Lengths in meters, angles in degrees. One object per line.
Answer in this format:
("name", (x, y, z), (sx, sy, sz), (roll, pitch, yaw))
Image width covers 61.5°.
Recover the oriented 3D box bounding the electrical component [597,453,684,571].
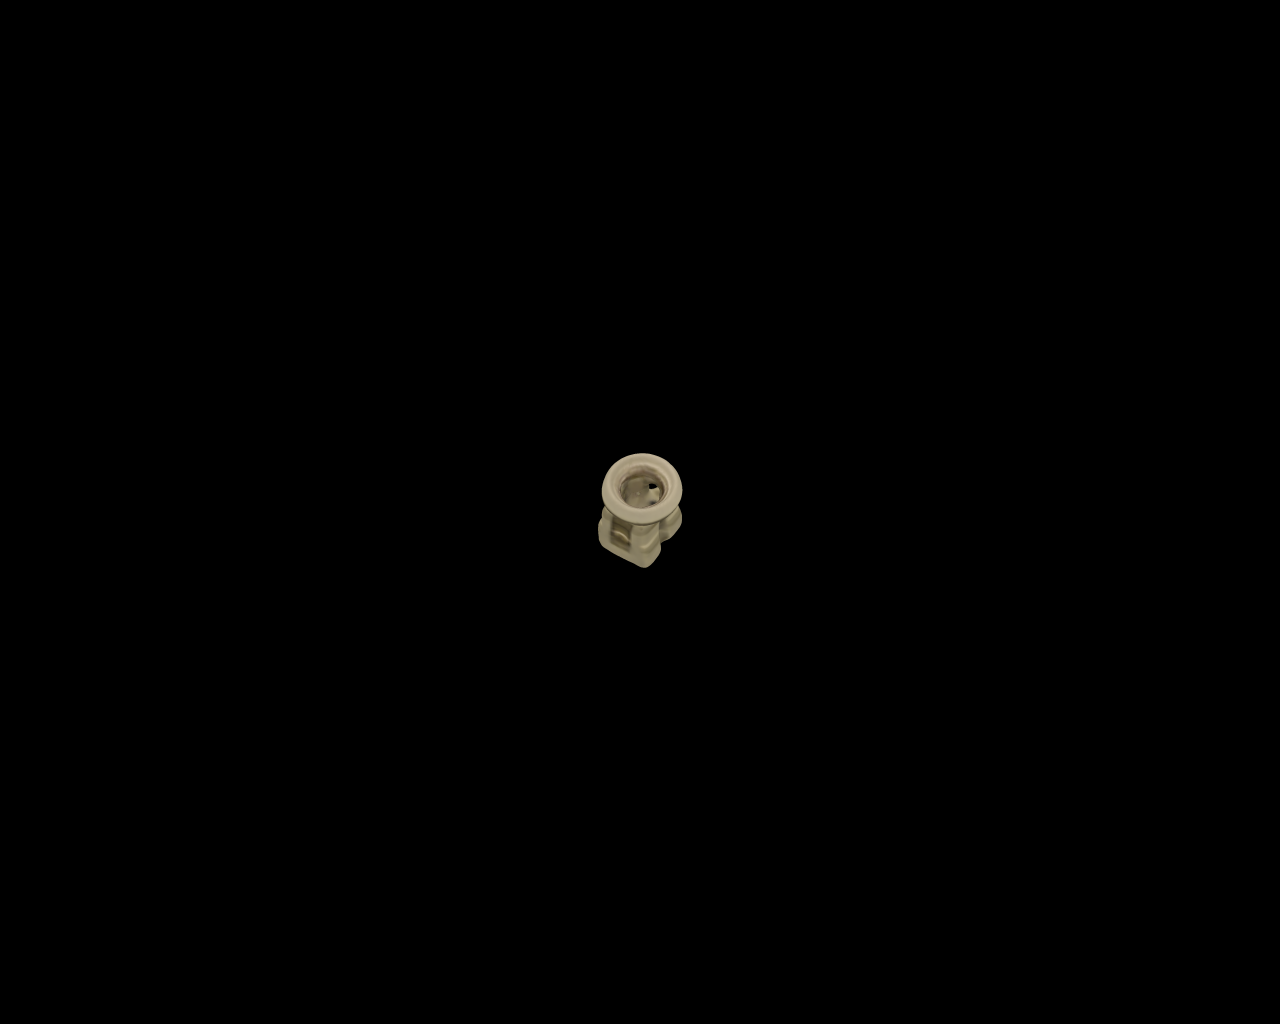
("electrical component", (0.001, -0.003, 0.650), (0.048, 0.066, 0.055), (27, -32, 18))
